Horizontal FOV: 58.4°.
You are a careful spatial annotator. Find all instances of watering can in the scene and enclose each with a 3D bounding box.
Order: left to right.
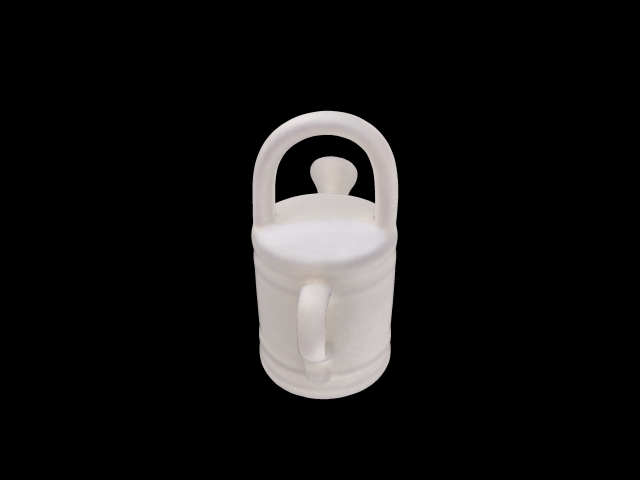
[{"bbox_3d":[0.001,0.001,0.400,0.101,0.194,0.172,-9,33,-14],"label":"watering can"}]
